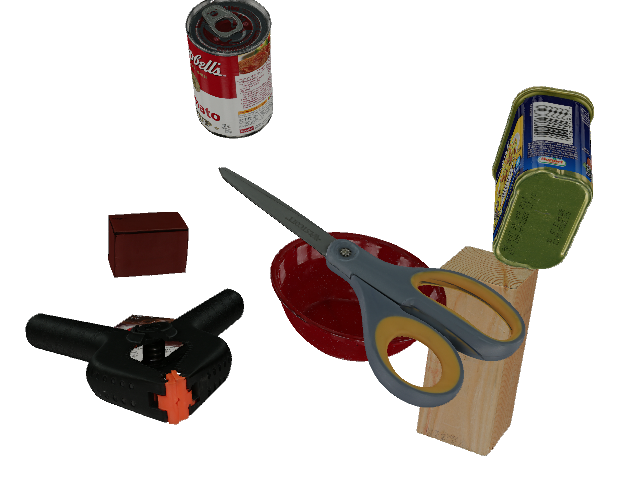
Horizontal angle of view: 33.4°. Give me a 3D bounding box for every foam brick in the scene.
[{"bbox_3d":[-0.182,0.003,1.125,0.078,0.051,0.053,-4,23,-17],"label":"foam brick"}]

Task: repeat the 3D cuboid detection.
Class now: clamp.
[{"bbox_3d":[-0.106,0.074,0.737,0.164,0.036,0.210,-10,14,-22],"label":"clamp"}]

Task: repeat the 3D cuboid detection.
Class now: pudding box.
[{"bbox_3d":[-0.199,0.124,1.298,0.114,0.039,0.090,2,13,17],"label":"pudding box"}]

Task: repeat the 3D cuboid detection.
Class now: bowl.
[{"bbox_3d":[0.030,0.060,0.969,0.162,0.055,0.162,9,33,-6],"label":"bowl"}]

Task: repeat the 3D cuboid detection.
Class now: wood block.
[{"bbox_3d":[0.178,0.124,1.211,0.090,0.206,0.090,16,23,24],"label":"wood block"}]

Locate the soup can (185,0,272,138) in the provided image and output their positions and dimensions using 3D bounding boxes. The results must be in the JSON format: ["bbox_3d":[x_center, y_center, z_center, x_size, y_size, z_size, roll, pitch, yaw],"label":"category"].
[{"bbox_3d":[-0.073,-0.142,0.882,0.068,0.068,0.102,0,-36,-1],"label":"soup can"}]

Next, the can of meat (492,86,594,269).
[{"bbox_3d":[0.154,-0.041,0.746,0.057,0.084,0.102,10,-41,1],"label":"can of meat"}]

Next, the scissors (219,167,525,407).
[{"bbox_3d":[0.012,0.026,0.585,0.202,0.096,0.016,23,-40,12],"label":"scissors"}]
